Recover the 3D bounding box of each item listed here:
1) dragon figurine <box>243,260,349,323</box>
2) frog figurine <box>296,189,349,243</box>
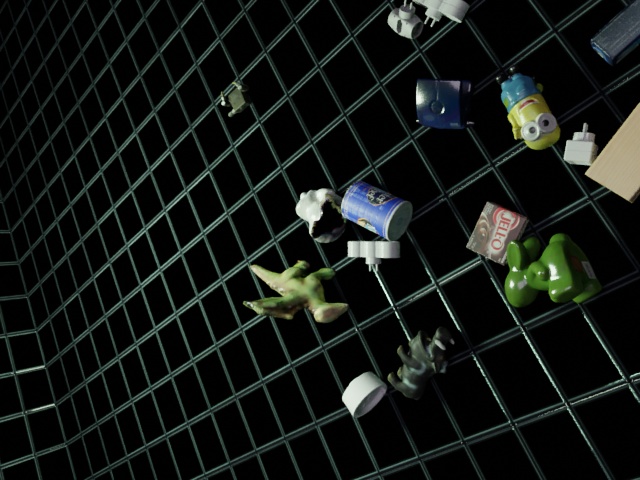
[{"bbox_3d":[-0.092,0.133,1.316,0.411,0.244,0.121,10,101,33],"label":"dragon figurine"},{"bbox_3d":[0.004,-0.068,1.353,0.160,0.123,0.136,-149,59,-69],"label":"frog figurine"}]
